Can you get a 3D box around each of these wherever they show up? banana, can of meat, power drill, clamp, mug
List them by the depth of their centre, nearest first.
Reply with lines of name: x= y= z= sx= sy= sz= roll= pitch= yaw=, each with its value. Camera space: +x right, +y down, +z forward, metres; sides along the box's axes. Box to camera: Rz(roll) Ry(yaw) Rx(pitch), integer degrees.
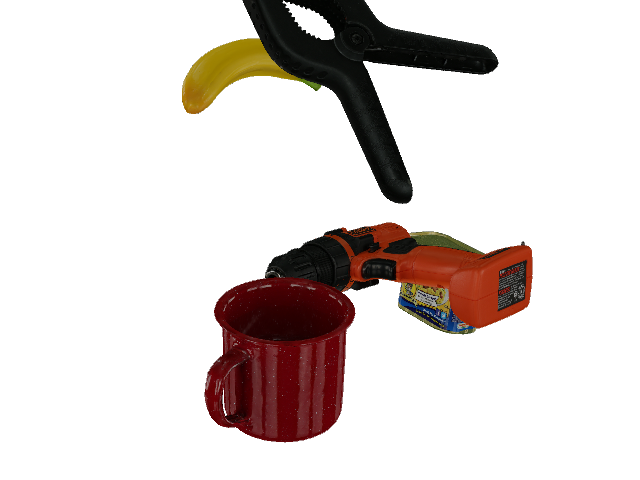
mug: x=-0.032 y=0.085 z=0.711 sx=0.093 sy=0.081 sz=0.117 roll=19 pitch=30 yaw=33
clamp: x=0.021 y=-0.133 z=0.798 sx=0.210 sy=0.164 sz=0.036 roll=31 pitch=-30 yaw=-7
power drill: x=0.070 y=0.027 z=0.910 sx=0.188 sy=0.057 sz=0.184 roll=12 pitch=19 yaw=37
banana: x=-0.076 y=-0.166 z=1.043 sx=0.070 sy=0.037 sz=0.197 roll=43 pitch=37 yaw=21
can of meat: x=0.134 y=0.046 z=1.165 sx=0.057 sy=0.084 sz=0.102 roll=-5 pitch=22 yaw=-36
